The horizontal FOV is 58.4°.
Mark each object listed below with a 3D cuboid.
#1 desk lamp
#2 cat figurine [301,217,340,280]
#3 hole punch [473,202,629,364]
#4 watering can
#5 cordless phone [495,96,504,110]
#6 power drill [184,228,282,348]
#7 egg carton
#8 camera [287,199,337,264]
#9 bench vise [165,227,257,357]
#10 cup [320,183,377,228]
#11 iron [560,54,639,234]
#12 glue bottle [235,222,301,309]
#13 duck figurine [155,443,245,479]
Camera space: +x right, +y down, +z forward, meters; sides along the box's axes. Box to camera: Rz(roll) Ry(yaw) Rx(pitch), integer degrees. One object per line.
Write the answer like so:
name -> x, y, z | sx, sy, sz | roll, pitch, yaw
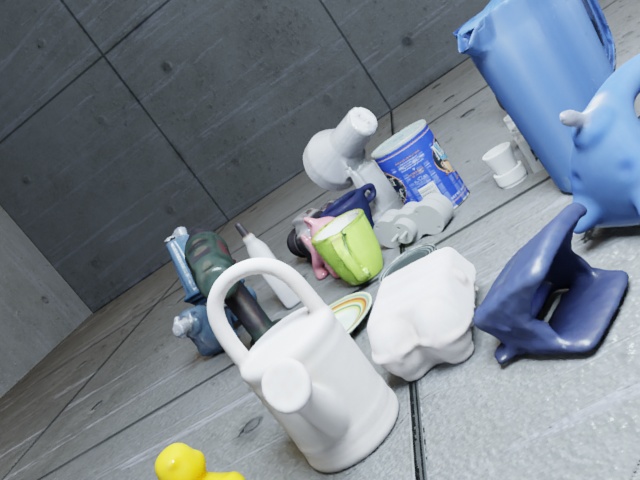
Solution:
desk lamp -> 0.086, -0.135, 1.074 | 0.118, 0.214, 0.202 | -43, 14, -31
cat figurine -> 0.009, 0.004, 0.986 | 0.067, 0.118, 0.127 | -42, 14, -26
hole punch -> 0.176, 0.035, 0.469 | 0.109, 0.091, 0.100 | -44, 15, -34
watering can -> -0.019, 0.102, 0.505 | 0.101, 0.194, 0.172 | -40, 13, -18
cordless phone -> 0.381, -0.331, 1.080 | 0.148, 0.185, 0.094 | -40, 13, -19
power drill -> -0.132, 0.078, 0.874 | 0.075, 0.208, 0.229 | -37, 12, -6
egg carton -> 0.107, 0.070, 0.576 | 0.107, 0.069, 0.150 | -30, 13, 25
camera -> -0.007, -0.020, 1.161 | 0.143, 0.101, 0.136 | -42, 14, -28
bench vise -> -0.212, 0.084, 1.042 | 0.121, 0.220, 0.207 | -33, 12, 11
cup -> 0.071, -0.038, 1.031 | 0.118, 0.095, 0.091 | -39, 13, -16
iron -> 0.321, -0.118, 0.532 | 0.259, 0.141, 0.118 | -41, 13, -21
glue bottle -> -0.093, 0.039, 0.999 | 0.037, 0.173, 0.078 | -36, 12, -1
duck figurine -> -0.119, 0.232, 0.540 | 0.078, 0.086, 0.104 | -41, 13, -22
